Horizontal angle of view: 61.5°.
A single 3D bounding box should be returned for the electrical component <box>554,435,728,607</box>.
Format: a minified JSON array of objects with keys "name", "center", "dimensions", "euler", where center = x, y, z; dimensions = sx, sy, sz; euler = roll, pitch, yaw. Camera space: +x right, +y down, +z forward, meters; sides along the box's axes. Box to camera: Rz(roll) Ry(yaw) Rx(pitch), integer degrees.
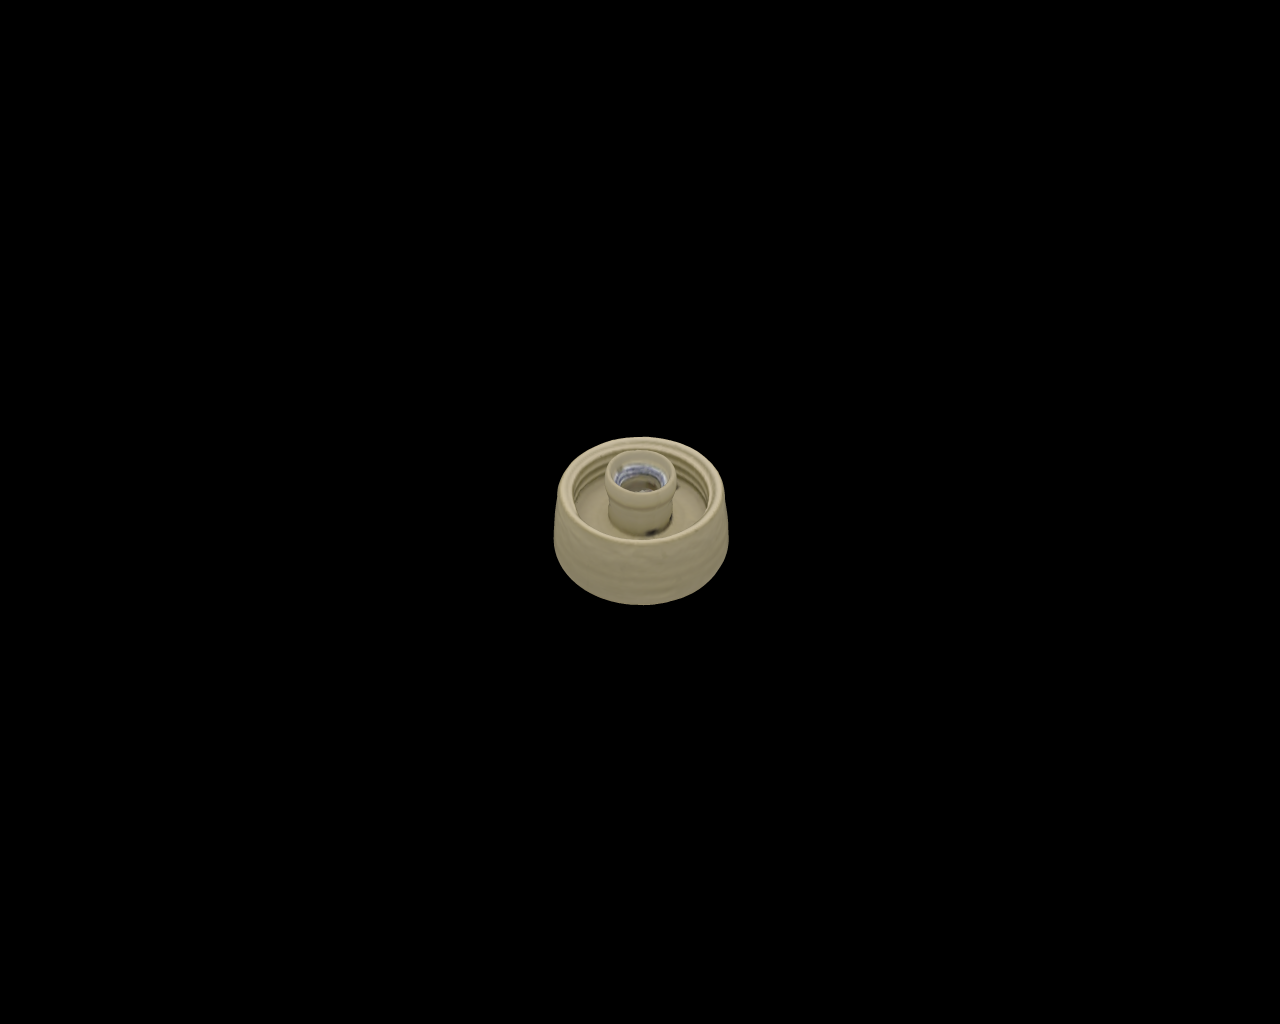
[{"name":"electrical component","center":[0.001,-0.003,0.650],"dimensions":[0.108,0.060,0.108],"euler":[0,43,0]}]
